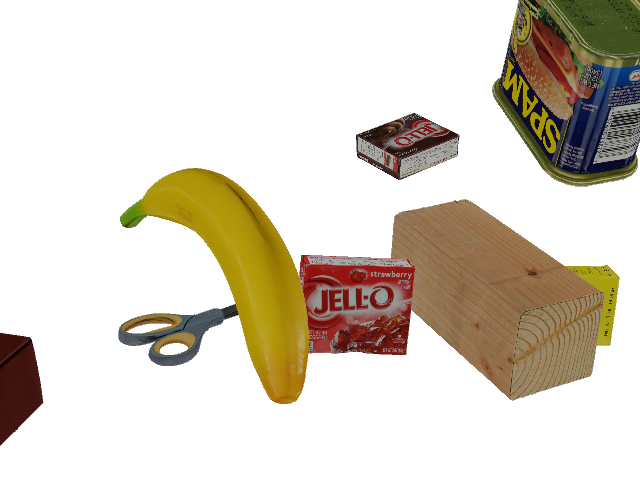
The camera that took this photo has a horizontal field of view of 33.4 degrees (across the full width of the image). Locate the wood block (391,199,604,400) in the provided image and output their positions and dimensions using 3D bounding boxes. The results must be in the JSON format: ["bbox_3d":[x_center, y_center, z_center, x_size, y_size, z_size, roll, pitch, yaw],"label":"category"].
[{"bbox_3d":[0.155,0.047,0.991,0.090,0.090,0.206,-12,30,-24],"label":"wood block"}]

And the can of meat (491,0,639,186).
[{"bbox_3d":[0.142,-0.095,0.589,0.057,0.084,0.102,-10,47,-15],"label":"can of meat"}]

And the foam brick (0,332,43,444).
[{"bbox_3d":[-0.225,0.100,0.686,0.053,0.051,0.078,6,29,22],"label":"foam brick"}]

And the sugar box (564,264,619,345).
[{"bbox_3d":[0.262,0.077,1.281,0.176,0.093,0.048,0,18,-6],"label":"sugar box"}]

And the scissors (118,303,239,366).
[{"bbox_3d":[-0.115,0.094,1.149,0.201,0.016,0.096,-8,31,-24],"label":"scissors"}]

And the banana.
[{"bbox_3d":[-0.051,0.009,0.604,0.037,0.070,0.198,8,25,-40],"label":"banana"}]

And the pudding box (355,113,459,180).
[{"bbox_3d":[0.118,-0.129,1.450,0.113,0.039,0.090,-25,39,-30],"label":"pudding box"}]

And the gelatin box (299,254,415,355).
[{"bbox_3d":[0.026,0.051,0.837,0.089,0.073,0.030,2,14,-9],"label":"gelatin box"}]
